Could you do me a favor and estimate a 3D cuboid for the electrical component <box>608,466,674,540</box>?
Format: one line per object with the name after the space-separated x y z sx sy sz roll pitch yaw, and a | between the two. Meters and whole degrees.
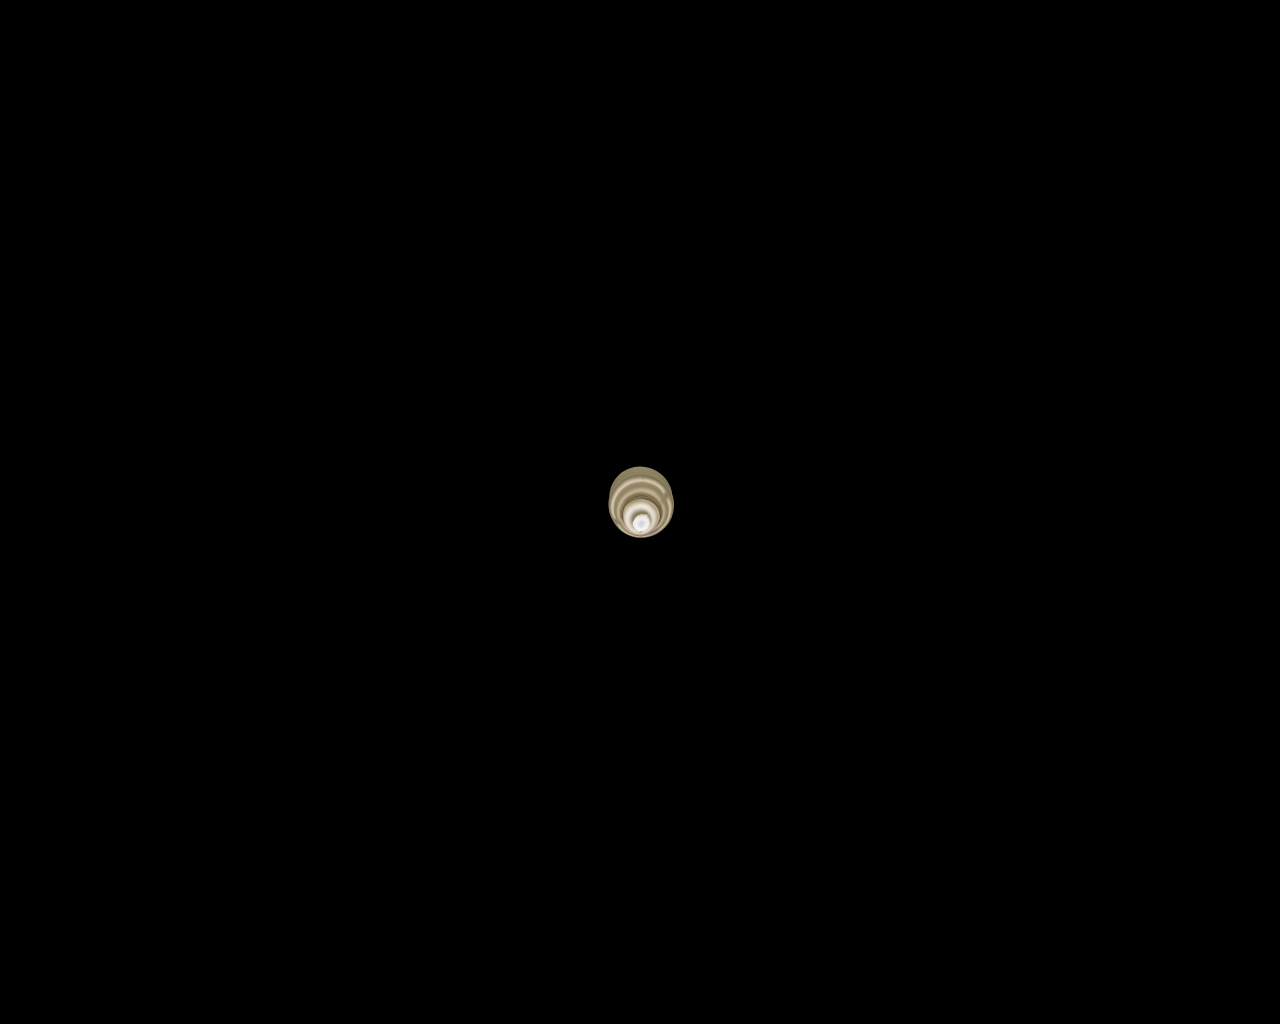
0.001 -0.003 0.650 0.040 0.040 0.078 0 13 0 | electrical component
